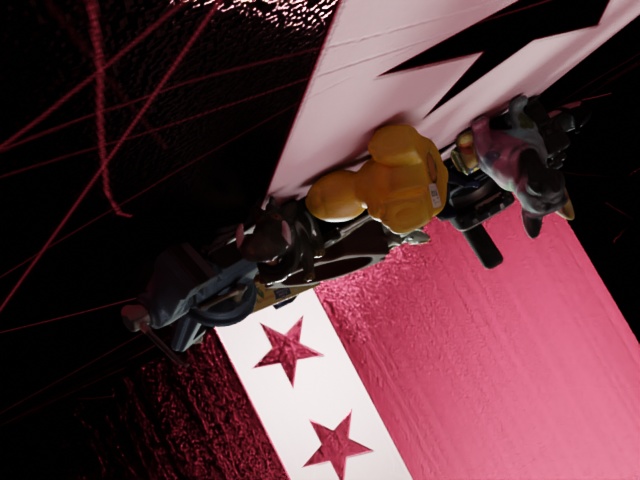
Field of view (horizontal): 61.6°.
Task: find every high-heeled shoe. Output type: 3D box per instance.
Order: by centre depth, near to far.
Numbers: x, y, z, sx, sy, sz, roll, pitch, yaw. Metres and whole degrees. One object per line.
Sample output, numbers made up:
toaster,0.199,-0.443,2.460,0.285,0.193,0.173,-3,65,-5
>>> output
high-heeled shoe,0.519,-0.268,1.292,0.249,0.086,0.145,-11,-145,29

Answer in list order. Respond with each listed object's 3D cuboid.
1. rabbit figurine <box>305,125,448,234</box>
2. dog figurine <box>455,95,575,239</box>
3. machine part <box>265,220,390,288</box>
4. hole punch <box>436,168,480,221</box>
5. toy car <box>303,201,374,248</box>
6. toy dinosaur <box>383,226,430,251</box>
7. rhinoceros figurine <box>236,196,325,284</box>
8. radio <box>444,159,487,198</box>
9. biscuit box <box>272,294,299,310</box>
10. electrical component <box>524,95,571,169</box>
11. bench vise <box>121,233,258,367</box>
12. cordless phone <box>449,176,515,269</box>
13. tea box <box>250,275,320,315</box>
rabbit figurine,0.067,-0.073,0.683,0.173,0.121,0.162,-15,-170,26
dog figurine,0.329,-0.111,0.900,0.108,0.219,0.191,-24,173,-5
machine part,0.003,0.018,0.958,0.201,0.087,0.201,-25,162,38
hole punch,0.234,-0.107,1.030,0.092,0.116,0.142,-51,162,26
toy car,0.046,-0.051,0.800,0.202,0.073,0.056,-29,174,-8
toy dinosaur,0.122,-0.018,1.281,0.405,0.131,0.192,-15,166,-44
rhinoceros figurine,-0.044,-0.003,0.679,0.073,0.112,0.190,-1,-165,13
radio,0.314,-0.148,1.223,0.230,0.073,0.131,-28,173,-14
biscuit box,-0.060,0.087,1.320,0.059,0.062,0.203,-31,-170,38
electrical component,0.387,-0.179,0.981,0.058,0.134,0.115,-27,172,-12
bench vise,-0.170,0.090,0.732,0.224,0.129,0.240,-47,171,-44
cordless phone,0.379,-0.040,1.195,0.147,0.184,0.088,-30,169,5
tea box,-0.099,0.086,1.140,0.170,0.068,0.098,-22,-159,-16
